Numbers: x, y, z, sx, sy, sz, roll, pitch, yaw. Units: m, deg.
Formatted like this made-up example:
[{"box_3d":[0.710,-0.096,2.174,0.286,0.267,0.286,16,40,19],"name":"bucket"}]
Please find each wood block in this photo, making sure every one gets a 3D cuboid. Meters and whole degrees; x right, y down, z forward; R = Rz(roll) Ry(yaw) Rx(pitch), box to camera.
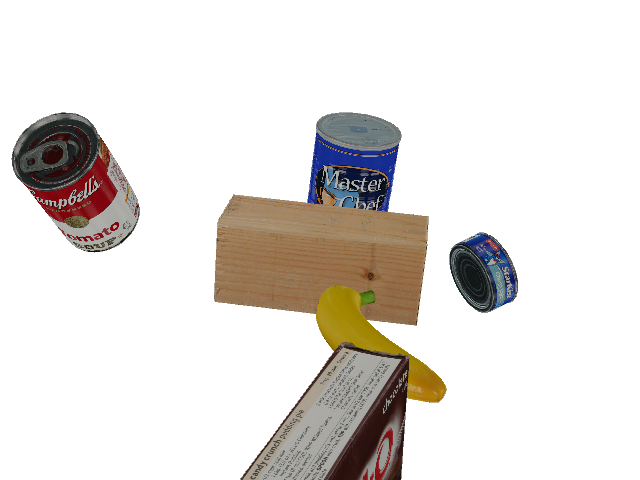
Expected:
[{"box_3d":[0.002,0.019,1.091,0.206,0.091,0.090,7,22,4],"name":"wood block"}]

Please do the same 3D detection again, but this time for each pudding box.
[{"box_3d":[0.003,0.111,0.468,0.039,0.090,0.113,12,31,18],"name":"pudding box"}]

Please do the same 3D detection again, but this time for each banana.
[{"box_3d":[0.037,0.075,0.858,0.069,0.037,0.198,-5,22,-13],"name":"banana"}]

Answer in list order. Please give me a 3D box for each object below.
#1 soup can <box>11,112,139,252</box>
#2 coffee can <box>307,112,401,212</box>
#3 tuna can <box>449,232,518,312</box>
[{"box_3d":[-0.188,-0.043,0.831,0.068,0.068,0.102,0,-28,11],"name":"soup can"},{"box_3d":[0.038,-0.072,1.303,0.102,0.140,0.103,6,28,-3],"name":"coffee can"},{"box_3d":[0.181,0.037,1.194,0.033,0.086,0.086,-23,8,-20],"name":"tuna can"}]
